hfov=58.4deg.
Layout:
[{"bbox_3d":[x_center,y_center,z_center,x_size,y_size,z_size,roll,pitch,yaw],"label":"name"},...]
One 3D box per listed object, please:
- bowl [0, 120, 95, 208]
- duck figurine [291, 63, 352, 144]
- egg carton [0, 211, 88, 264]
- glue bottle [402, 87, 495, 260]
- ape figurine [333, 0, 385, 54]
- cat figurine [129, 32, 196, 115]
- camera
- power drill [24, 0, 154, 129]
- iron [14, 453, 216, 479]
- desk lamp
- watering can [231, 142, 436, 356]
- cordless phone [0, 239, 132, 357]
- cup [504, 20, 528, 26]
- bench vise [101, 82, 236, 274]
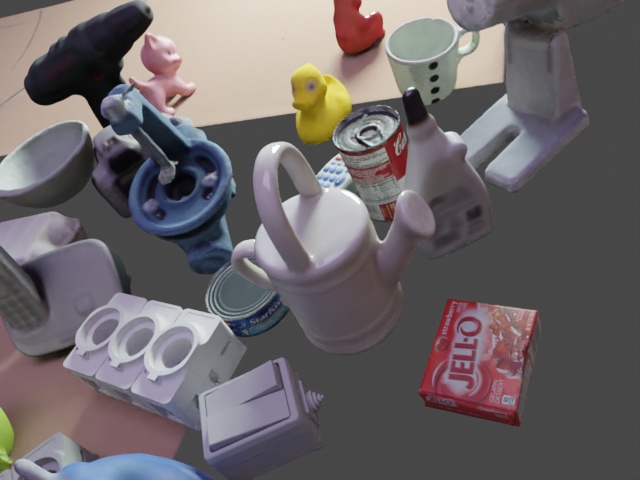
[{"bbox_3d":[-0.407,-0.103,0.877,0.167,0.075,0.167,-15,44,15],"label":"bowl"},{"bbox_3d":[-0.006,-0.188,0.741,0.077,0.086,0.104,1,50,28],"label":"duck figurine"},{"bbox_3d":[-0.378,0.022,0.743,0.150,0.070,0.107,-9,45,20],"label":"egg carton"},{"bbox_3d":[0.100,-0.058,0.494,0.078,0.174,0.037,-25,42,4],"label":"glue bottle"},{"bbox_3d":[0.048,-0.331,0.848,0.076,0.092,0.077,-41,44,-14],"label":"ape figurine"},{"bbox_3d":[-0.268,-0.280,0.944,0.067,0.118,0.128,5,52,31],"label":"cat figurine"},{"bbox_3d":[-0.260,-0.126,0.802,0.143,0.101,0.136,-39,43,-11],"label":"camera"},{"bbox_3d":[-0.294,-0.217,0.828,0.229,0.209,0.075,-14,44,15],"label":"power drill"},{"bbox_3d":[-0.081,0.205,0.356,0.257,0.142,0.119,9,54,34],"label":"iron"},{"bbox_3d":[0.201,-0.192,0.541,0.203,0.214,0.117,-42,44,-15],"label":"desk lamp"},{"bbox_3d":[0.005,0.000,0.472,0.173,0.195,0.100,-24,42,5],"label":"watering can"},{"bbox_3d":[-0.301,0.032,0.607,0.147,0.185,0.094,-22,42,7],"label":"cordless phone"},{"bbox_3d":[0.260,-0.331,0.735,0.091,0.095,0.118,20,60,39],"label":"cup"},{"bbox_3d":[-0.174,-0.088,0.632,0.121,0.220,0.206,-35,43,-7],"label":"bench vise"}]
